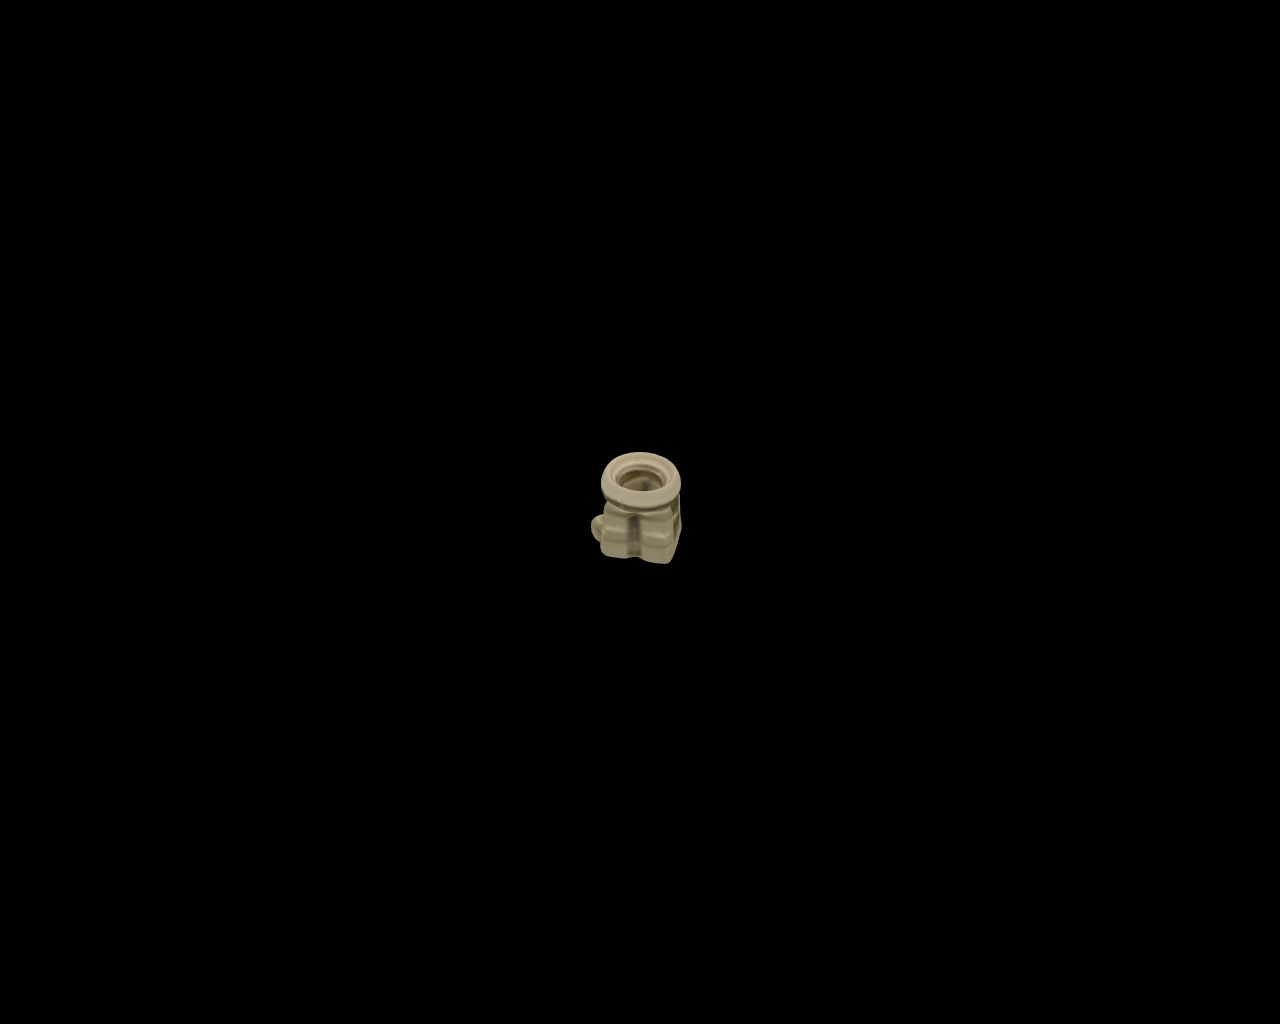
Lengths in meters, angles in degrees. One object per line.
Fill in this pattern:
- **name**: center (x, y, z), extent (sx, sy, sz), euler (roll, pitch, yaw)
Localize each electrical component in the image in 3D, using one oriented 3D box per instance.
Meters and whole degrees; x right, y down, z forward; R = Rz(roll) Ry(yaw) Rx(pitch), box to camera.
- **electrical component**: center (0.001, -0.003, 0.650), extent (0.066, 0.055, 0.048), euler (7, 40, 9)
